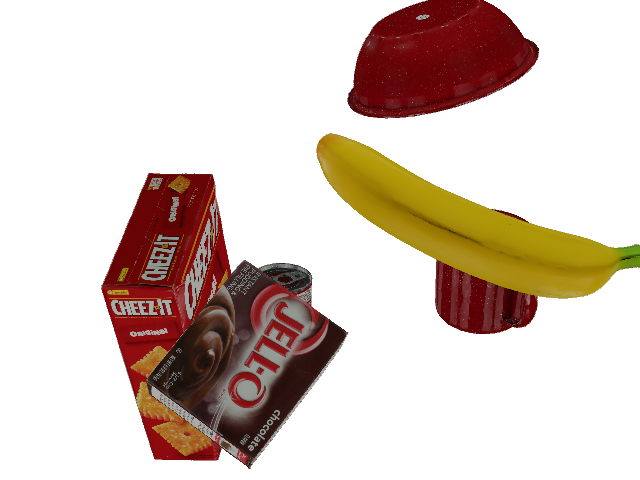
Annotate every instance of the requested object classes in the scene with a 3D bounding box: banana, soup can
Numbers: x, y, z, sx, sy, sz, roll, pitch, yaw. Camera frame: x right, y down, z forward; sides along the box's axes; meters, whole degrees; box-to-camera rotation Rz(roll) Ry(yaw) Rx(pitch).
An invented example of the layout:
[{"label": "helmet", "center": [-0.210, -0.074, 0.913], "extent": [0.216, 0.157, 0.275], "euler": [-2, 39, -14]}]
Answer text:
[{"label": "banana", "center": [0.073, -0.010, 0.578], "extent": [0.198, 0.037, 0.069], "euler": [24, 20, 19]}, {"label": "soup can", "center": [-0.044, 0.086, 1.222], "extent": [0.068, 0.102, 0.068], "euler": [1, 26, -1]}]

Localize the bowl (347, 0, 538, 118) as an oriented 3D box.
[{"label": "bowl", "center": [0.092, -0.158, 0.871], "extent": [0.162, 0.055, 0.162], "euler": [-16, 25, 7]}]

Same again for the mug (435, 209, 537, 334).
[{"label": "mug", "center": [0.150, 0.034, 0.941], "extent": [0.093, 0.081, 0.117], "euler": [-19, 35, -26]}]

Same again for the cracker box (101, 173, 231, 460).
[{"label": "cracker box", "center": [-0.125, 0.070, 0.976], "extent": [0.072, 0.214, 0.164], "euler": [0, 38, 8]}]

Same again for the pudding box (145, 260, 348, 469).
[{"label": "pudding box", "center": [-0.049, 0.084, 0.727], "extent": [0.090, 0.113, 0.039], "euler": [34, -21, 9]}]
